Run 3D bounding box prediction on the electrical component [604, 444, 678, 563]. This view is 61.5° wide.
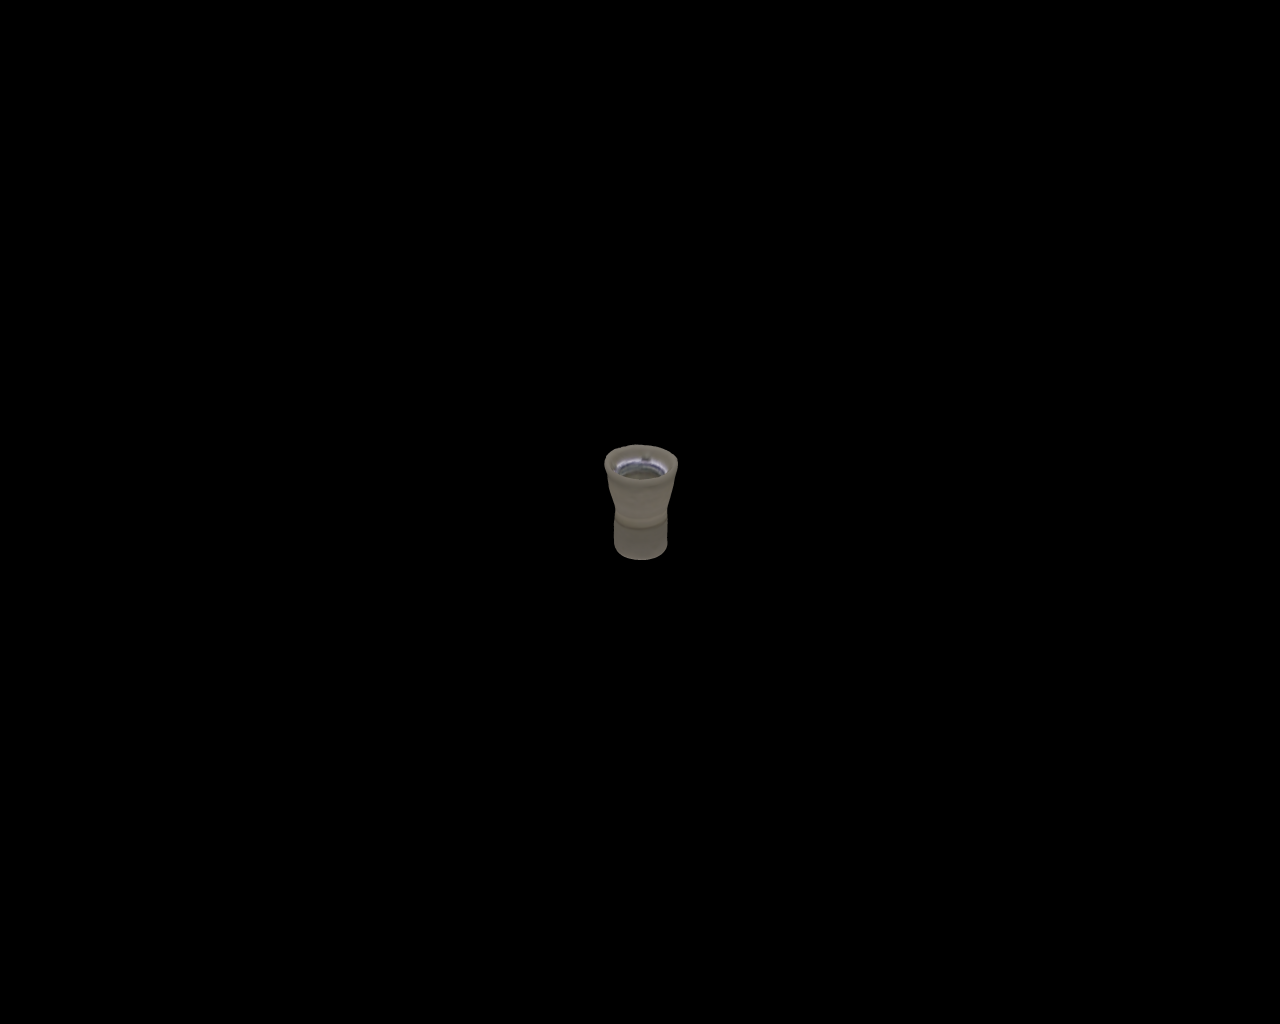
[{"bbox_3d":[0.001,-0.003,0.650,0.044,0.065,0.044,0,31,0],"label":"electrical component"}]
